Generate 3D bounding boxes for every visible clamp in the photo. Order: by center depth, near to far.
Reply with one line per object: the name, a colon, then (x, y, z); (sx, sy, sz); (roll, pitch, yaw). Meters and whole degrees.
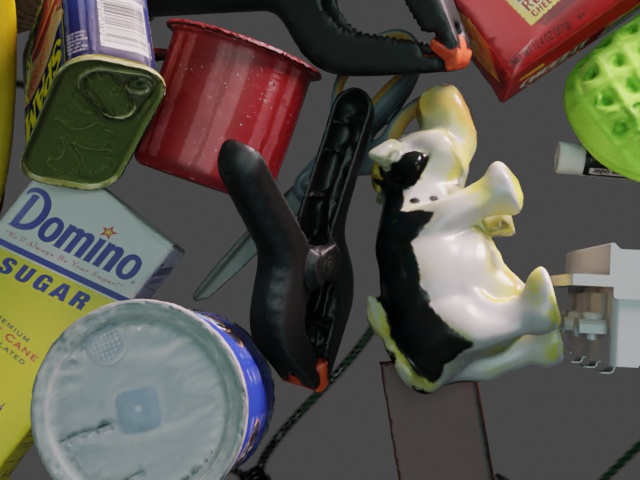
clamp: (-0.004, 0.001, 0.591); (0.039, 0.171, 0.120); (23, 41, 35)
clamp: (-0.010, -0.149, 0.602); (0.210, 0.036, 0.165); (44, 114, 13)

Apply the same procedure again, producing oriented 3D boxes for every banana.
banana: (-0.185, -0.077, 0.580); (0.037, 0.070, 0.198); (6, 111, -13)

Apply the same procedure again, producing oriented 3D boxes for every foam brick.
foam brick: (0.064, 0.103, 0.597); (0.051, 0.053, 0.078); (-9, 83, 2)

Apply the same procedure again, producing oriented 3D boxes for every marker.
marker: (0.198, -0.042, 0.620); (0.121, 0.020, 0.020); (6, 85, 4)

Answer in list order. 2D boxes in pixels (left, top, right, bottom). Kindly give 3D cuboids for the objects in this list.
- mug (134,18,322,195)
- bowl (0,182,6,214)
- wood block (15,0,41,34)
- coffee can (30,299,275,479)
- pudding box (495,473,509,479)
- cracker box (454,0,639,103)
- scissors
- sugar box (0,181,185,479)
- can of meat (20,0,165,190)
mug: (-0.066, -0.074, 0.609); (0.117, 0.093, 0.081); (19, 90, 21)
bowl: (-0.273, -0.037, 0.630); (0.162, 0.055, 0.162); (0, 84, 3)
wood block: (-0.198, -0.235, 0.628); (0.091, 0.090, 0.206); (-15, 84, 3)
coffee can: (-0.081, 0.085, 0.563); (0.103, 0.140, 0.103); (0, 84, 3)
pudding box: (0.109, 0.201, 0.592); (0.090, 0.039, 0.113); (32, 85, 5)
cracker box: (0.113, -0.215, 0.616); (0.164, 0.072, 0.214); (-34, 83, 0)
scissors: (0.015, -0.029, 0.632); (0.096, 0.016, 0.202); (30, 87, 6)
sugar box: (-0.169, 0.046, 0.620); (0.093, 0.048, 0.176); (37, 89, 6)
can of meat: (-0.128, -0.092, 0.584); (0.057, 0.102, 0.084); (8, 52, -28)
